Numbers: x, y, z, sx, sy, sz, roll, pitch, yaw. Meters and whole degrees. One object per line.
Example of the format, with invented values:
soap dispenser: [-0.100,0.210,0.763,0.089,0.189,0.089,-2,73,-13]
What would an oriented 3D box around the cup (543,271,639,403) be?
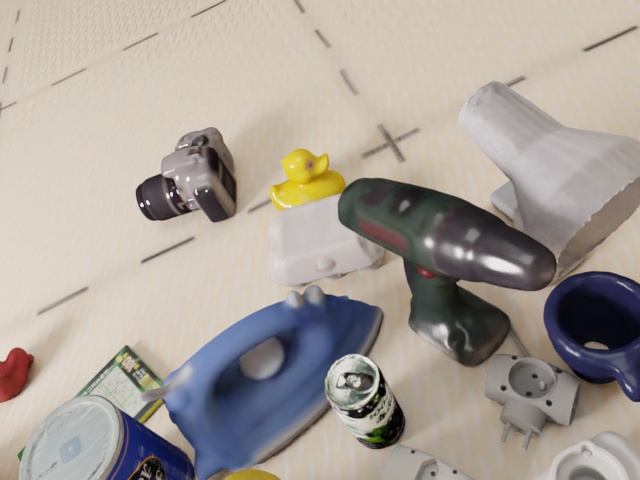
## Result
cup: [0.252,0.098,0.504,0.091,0.095,0.117,-18,48,9]

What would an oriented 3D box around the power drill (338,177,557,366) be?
power drill: [0.120,0.030,0.540,0.076,0.209,0.228,-46,49,-16]

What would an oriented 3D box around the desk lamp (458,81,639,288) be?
desk lamp: [0.211,-0.042,0.557,0.118,0.214,0.202,-36,47,-7]

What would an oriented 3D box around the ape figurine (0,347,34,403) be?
ape figurine: [-0.432,0.165,0.747,0.077,0.092,0.076,-7,50,18]

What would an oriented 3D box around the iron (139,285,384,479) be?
iron: [-0.053,0.117,0.588,0.258,0.142,0.118,-38,48,-9]

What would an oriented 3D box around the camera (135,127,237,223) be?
camera: [-0.205,-0.094,0.856,0.136,0.101,0.143,-18,48,9]

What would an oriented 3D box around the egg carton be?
egg carton: [0.006,0.003,0.707,0.150,0.070,0.107,-15,48,11]

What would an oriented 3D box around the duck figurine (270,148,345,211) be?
duck figurine: [-0.025,-0.085,0.782,0.104,0.086,0.077,-17,48,10]
